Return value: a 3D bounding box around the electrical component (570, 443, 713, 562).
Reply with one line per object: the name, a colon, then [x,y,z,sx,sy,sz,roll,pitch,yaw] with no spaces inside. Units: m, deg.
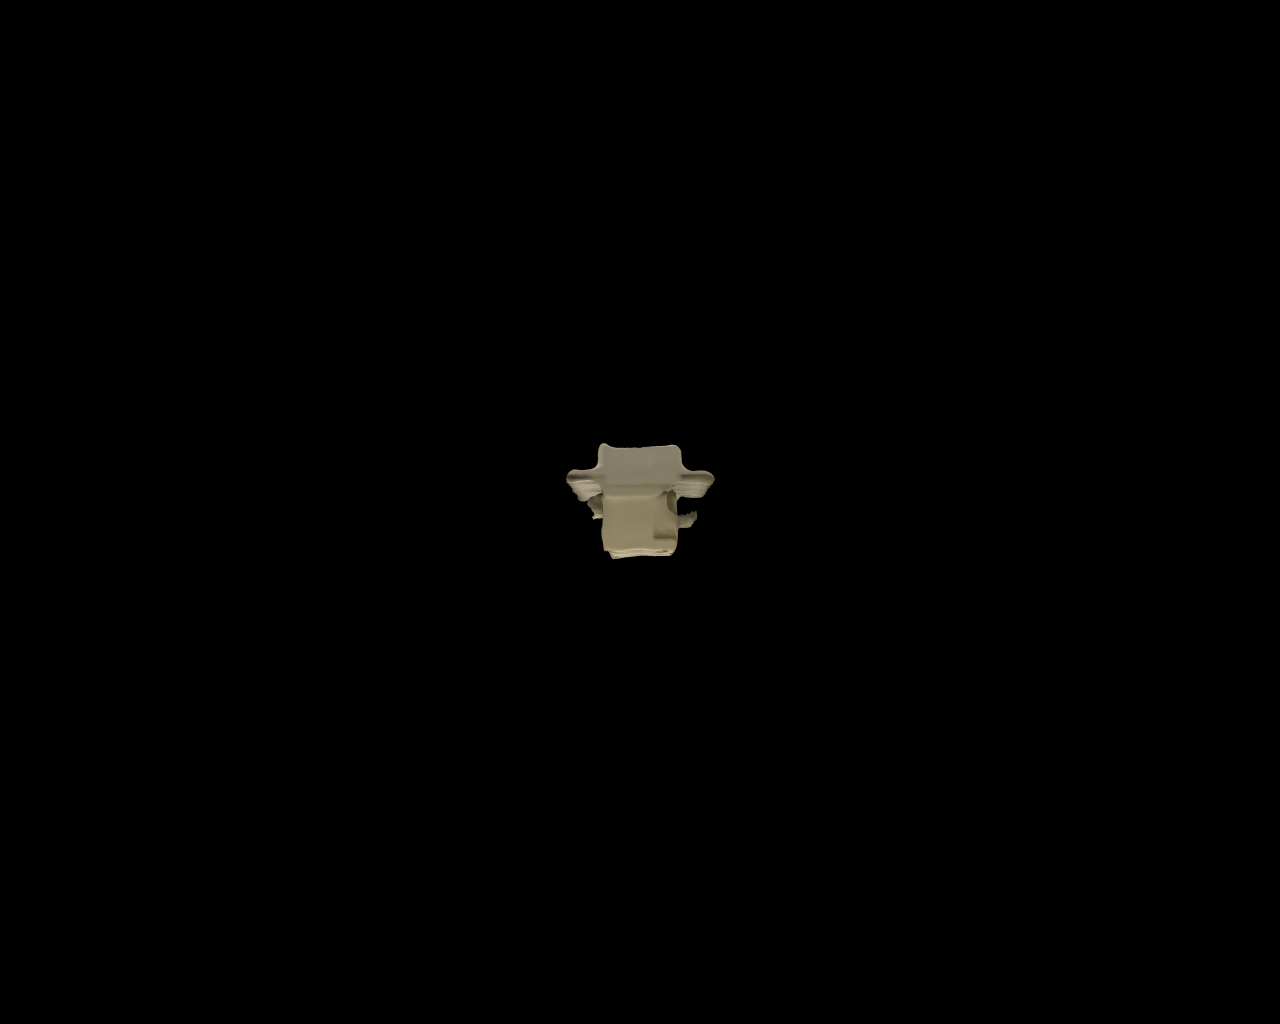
electrical component: [0.001,-0.003,0.650,0.079,0.063,0.121,0,-4,0]
